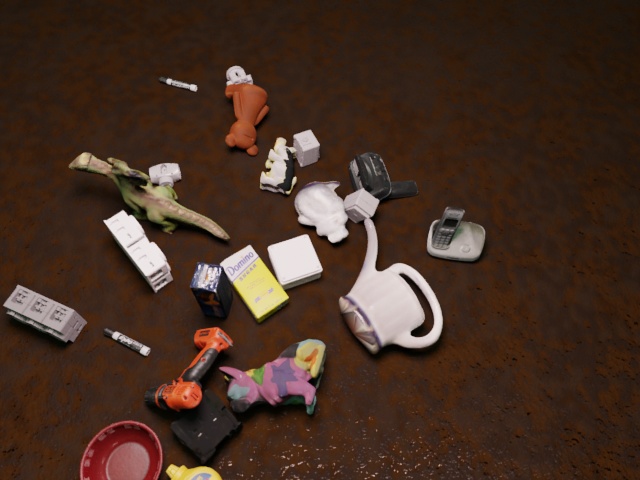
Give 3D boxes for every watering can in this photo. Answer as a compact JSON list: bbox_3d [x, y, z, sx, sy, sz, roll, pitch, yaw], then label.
[{"bbox_3d":[0.142,0.123,1.251,0.226,0.102,0.352,-28,68,-17],"label":"watering can"}]

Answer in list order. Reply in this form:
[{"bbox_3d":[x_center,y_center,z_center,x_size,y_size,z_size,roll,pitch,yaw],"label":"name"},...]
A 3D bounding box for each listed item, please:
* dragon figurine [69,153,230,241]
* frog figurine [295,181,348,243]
[{"bbox_3d":[-0.420,-0.113,1.253,0.411,0.240,0.123,21,78,11],"label":"dragon figurine"},{"bbox_3d":[0.004,-0.068,1.346,0.136,0.122,0.162,-19,70,23],"label":"frog figurine"}]
